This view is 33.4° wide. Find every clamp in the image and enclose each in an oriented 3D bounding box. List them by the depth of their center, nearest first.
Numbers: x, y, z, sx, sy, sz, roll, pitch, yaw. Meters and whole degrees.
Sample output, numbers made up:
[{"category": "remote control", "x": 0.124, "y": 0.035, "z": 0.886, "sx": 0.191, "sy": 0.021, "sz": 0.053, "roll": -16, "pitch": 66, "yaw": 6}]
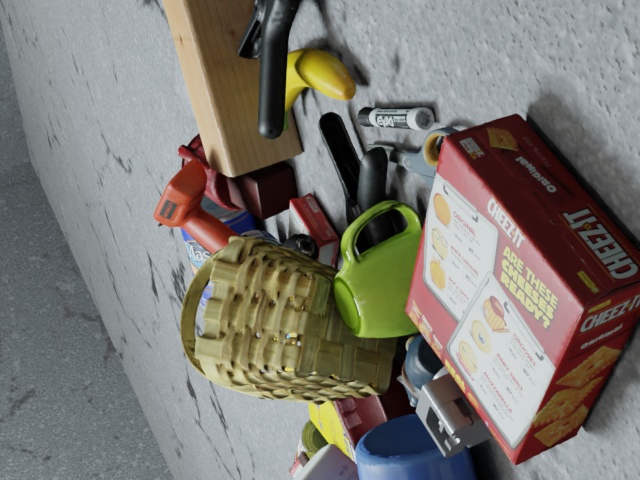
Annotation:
[{"category": "clamp", "x": 0.047, "y": -0.033, "z": 1.015, "sx": 0.120, "sy": 0.039, "sz": 0.171, "roll": -130, "pitch": 19, "yaw": -67}, {"category": "clamp", "x": -0.047, "y": -0.226, "z": 1.035, "sx": 0.164, "sy": 0.036, "sz": 0.210, "roll": -113, "pitch": 29, "yaw": -54}]

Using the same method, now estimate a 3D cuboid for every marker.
[{"category": "marker", "x": 0.063, "y": -0.107, "z": 0.931, "sx": 0.121, "sy": 0.020, "sz": 0.020, "roll": 17, "pitch": 125, "yaw": 66}]

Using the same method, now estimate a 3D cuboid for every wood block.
[{"category": "wood block", "x": -0.099, "y": -0.185, "z": 1.190, "sx": 0.091, "sy": 0.090, "sz": 0.206, "roll": 27, "pitch": 134, "yaw": 65}]

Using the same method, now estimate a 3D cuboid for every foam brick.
[{"category": "foam brick", "x": -0.070, "y": -0.065, "z": 1.273, "sx": 0.078, "sy": 0.052, "sz": 0.051, "roll": 30, "pitch": 136, "yaw": 51}]

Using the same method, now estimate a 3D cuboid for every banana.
[{"category": "banana", "x": -0.012, "y": -0.158, "z": 1.062, "sx": 0.069, "sy": 0.037, "sz": 0.198, "roll": 65, "pitch": 162, "yaw": -6}]

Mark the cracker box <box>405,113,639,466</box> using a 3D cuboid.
[{"category": "cracker box", "x": 0.144, "y": 0.040, "z": 0.781, "sx": 0.164, "sy": 0.072, "sz": 0.214, "roll": 56, "pitch": 156, "yaw": 32}]

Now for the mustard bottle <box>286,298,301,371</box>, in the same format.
[{"category": "mustard bottle", "x": -0.034, "y": 0.107, "z": 1.354, "sx": 0.096, "sy": 0.058, "sz": 0.192, "roll": -121, "pitch": 21, "yaw": -43}]

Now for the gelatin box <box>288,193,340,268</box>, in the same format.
[{"category": "gelatin box", "x": -0.008, "y": 0.001, "z": 1.221, "sx": 0.073, "sy": 0.030, "sz": 0.089, "roll": 59, "pitch": 158, "yaw": 31}]

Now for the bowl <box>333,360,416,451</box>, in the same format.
[{"category": "bowl", "x": 0.066, "y": 0.180, "z": 1.159, "sx": 0.162, "sy": 0.055, "sz": 0.162, "roll": 54, "pitch": 156, "yaw": 38}]

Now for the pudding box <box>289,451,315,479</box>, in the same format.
[{"category": "pudding box", "x": 0.029, "y": 0.305, "z": 1.309, "sx": 0.039, "sy": 0.113, "sz": 0.090, "roll": -59, "pitch": 41, "yaw": 15}]

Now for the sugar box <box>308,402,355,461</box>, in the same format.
[{"category": "sugar box", "x": 0.040, "y": 0.233, "z": 1.298, "sx": 0.176, "sy": 0.048, "sz": 0.093, "roll": 49, "pitch": 153, "yaw": 50}]

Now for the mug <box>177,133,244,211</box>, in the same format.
[{"category": "mug", "x": -0.124, "y": -0.090, "z": 1.331, "sx": 0.082, "sy": 0.117, "sz": 0.093, "roll": 35, "pitch": 98, "yaw": 51}]

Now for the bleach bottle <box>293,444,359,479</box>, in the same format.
[{"category": "bleach bottle", "x": 0.070, "y": 0.343, "z": 1.165, "sx": 0.251, "sy": 0.102, "sz": 0.068, "roll": 44, "pitch": 154, "yaw": 2}]

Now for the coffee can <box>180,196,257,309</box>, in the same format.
[{"category": "coffee can", "x": -0.131, "y": 0.014, "z": 1.459, "sx": 0.103, "sy": 0.102, "sz": 0.140, "roll": 37, "pitch": 143, "yaw": 58}]

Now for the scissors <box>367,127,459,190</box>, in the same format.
[{"category": "scissors", "x": 0.091, "y": -0.050, "z": 0.918, "sx": 0.096, "sy": 0.016, "sz": 0.202, "roll": 69, "pitch": 164, "yaw": -3}]

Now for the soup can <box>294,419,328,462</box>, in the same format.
[{"category": "soup can", "x": 0.003, "y": 0.282, "z": 1.417, "sx": 0.068, "sy": 0.068, "sz": 0.102, "roll": 60, "pitch": 158, "yaw": 27}]

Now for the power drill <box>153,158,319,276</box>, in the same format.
[{"category": "power drill", "x": -0.096, "y": -0.005, "z": 1.215, "sx": 0.187, "sy": 0.057, "sz": 0.185, "roll": 43, "pitch": 148, "yaw": 1}]

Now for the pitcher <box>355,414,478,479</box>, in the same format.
[{"category": "pitcher", "x": 0.121, "y": 0.299, "z": 1.040, "sx": 0.145, "sy": 0.149, "sz": 0.243, "roll": -127, "pitch": 22, "yaw": -75}]

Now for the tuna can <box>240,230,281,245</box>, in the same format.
[{"category": "tuna can", "x": -0.083, "y": 0.030, "z": 1.371, "sx": 0.034, "sy": 0.086, "sz": 0.086, "roll": -138, "pitch": 33, "yaw": -57}]
